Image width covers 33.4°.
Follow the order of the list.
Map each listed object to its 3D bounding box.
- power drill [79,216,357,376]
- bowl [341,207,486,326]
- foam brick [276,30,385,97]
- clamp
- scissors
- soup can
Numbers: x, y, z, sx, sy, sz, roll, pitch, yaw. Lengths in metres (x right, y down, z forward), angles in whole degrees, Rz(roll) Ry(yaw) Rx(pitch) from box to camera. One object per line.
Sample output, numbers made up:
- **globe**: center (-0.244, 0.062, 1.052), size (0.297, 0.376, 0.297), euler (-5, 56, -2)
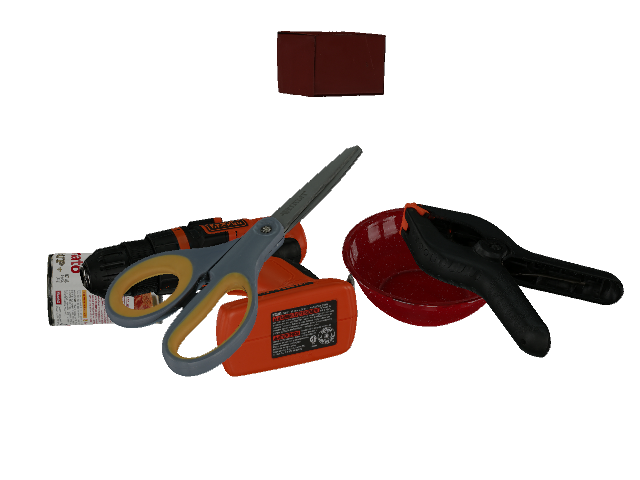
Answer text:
- **power drill**: center (-0.071, 0.034, 0.792), size (0.184, 0.057, 0.188), euler (-12, 25, -22)
- **bowl**: center (0.100, 0.033, 1.017), size (0.162, 0.055, 0.162), euler (1, 35, -1)
- **foam brick**: center (0.009, -0.147, 0.890), size (0.078, 0.051, 0.053), euler (-7, 16, -36)
- **clamp**: center (0.137, 0.018, 0.793), size (0.120, 0.039, 0.172), euler (-12, 40, -41)
- **scissors**: center (-0.052, -0.002, 0.628), size (0.096, 0.016, 0.201), euler (12, 46, 17)
- **soup can**: center (-0.198, 0.045, 0.984), size (0.102, 0.068, 0.068), euler (-1, 0, -10)
